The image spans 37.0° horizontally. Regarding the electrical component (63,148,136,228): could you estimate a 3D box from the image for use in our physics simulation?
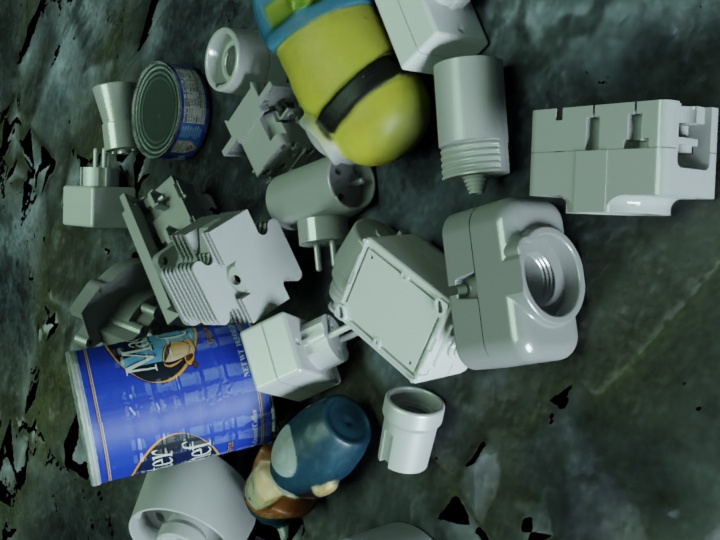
[{"bbox_3d":[-0.254,-0.081,1.048,0.066,0.047,0.076,6,96,50],"label":"electrical component"}]

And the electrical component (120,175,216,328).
[{"bbox_3d":[-0.145,-0.015,0.904,0.063,0.079,0.121,-39,59,18],"label":"electrical component"}]

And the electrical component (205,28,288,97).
[{"bbox_3d":[-0.091,-0.164,0.853,0.055,0.047,0.055,0,90,50],"label":"electrical component"}]

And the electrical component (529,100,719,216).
[{"bbox_3d":[0.139,-0.058,0.575,0.089,0.050,0.055,4,93,50],"label":"electrical component"}]

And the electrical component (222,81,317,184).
[{"bbox_3d":[-0.066,-0.105,0.829,0.081,0.042,0.063,-49,58,39],"label":"electrical component"}]

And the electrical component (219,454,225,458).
[{"bbox_3d":[-0.149,0.132,0.917,0.059,0.054,0.095,27,110,47],"label":"electrical component"}]

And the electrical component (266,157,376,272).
[{"bbox_3d":[-0.027,-0.039,0.779,0.077,0.044,0.079,-14,79,49],"label":"electrical component"}]

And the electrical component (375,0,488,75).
[{"bbox_3d":[0.052,-0.179,0.682,0.076,0.047,0.083,-40,60,42],"label":"electrical component"}]

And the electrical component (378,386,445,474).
[{"bbox_3d":[0.033,0.106,0.713,0.040,0.040,0.046,33,121,45],"label":"electrical component"}]

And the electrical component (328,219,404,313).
[{"bbox_3d":[0.000,0.000,0.750,0.040,0.040,0.078,57,130,33],"label":"electrical component"}]

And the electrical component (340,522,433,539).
[{"bbox_3d":[0.010,0.228,0.722,0.108,0.060,0.108,-1,89,50],"label":"electrical component"}]

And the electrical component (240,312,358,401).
[{"bbox_3d":[-0.034,0.056,0.777,0.077,0.066,0.047,-26,67,18],"label":"electrical component"}]

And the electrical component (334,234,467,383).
[{"bbox_3d":[0.043,0.026,0.688,0.096,0.061,0.061,39,120,34],"label":"electrical component"}]

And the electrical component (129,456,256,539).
[{"bbox_3d":[-0.137,0.200,0.875,0.099,0.099,0.064,-43,18,41],"label":"electrical component"}]

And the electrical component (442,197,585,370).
[{"bbox_3d":[0.091,0.008,0.630,0.059,0.054,0.095,-15,78,49],"label":"electrical component"}]

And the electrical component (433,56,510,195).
[{"bbox_3d":[0.070,-0.087,0.664,0.043,0.043,0.081,-9,83,50],"label":"electrical component"}]

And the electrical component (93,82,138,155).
[{"bbox_3d":[-0.229,-0.143,1.025,0.044,0.044,0.065,-8,88,50],"label":"electrical component"}]
